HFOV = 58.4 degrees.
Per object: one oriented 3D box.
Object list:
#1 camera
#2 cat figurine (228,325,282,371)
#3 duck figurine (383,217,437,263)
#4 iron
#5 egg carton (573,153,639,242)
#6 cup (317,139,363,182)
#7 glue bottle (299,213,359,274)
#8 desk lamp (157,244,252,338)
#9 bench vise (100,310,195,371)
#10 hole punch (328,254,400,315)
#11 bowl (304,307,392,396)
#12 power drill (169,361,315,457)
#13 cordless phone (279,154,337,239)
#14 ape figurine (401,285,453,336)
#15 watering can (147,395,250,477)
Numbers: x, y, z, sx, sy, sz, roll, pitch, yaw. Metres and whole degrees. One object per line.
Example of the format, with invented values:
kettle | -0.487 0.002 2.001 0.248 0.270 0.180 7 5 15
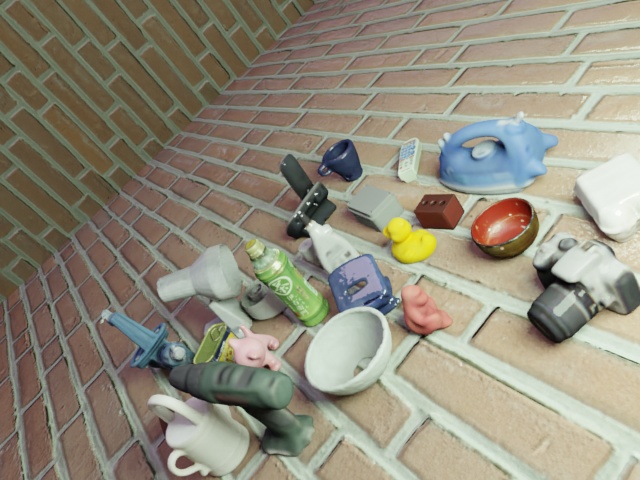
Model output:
camera | 0.346 0.065 0.805 0.137 0.101 0.142 -42 30 -3
cat figurine | -0.134 0.216 1.127 0.067 0.118 0.127 -36 31 8
duck figurine | 0.168 -0.007 1.113 0.104 0.086 0.077 2 51 49
iron | 0.313 -0.173 1.114 0.257 0.142 0.119 -3 46 46
egg carton | 0.462 -0.068 0.880 0.107 0.070 0.150 -30 32 18
cup | 0.058 -0.186 1.464 0.118 0.095 0.091 -44 30 -6
glue bottle | 0.011 0.004 1.187 0.078 0.173 0.037 -41 30 0
desk lamp | -0.240 0.129 1.264 0.203 0.214 0.118 -31 32 16
bench vise | -0.377 0.221 1.290 0.206 0.220 0.121 -18 37 33
hole punch | 0.079 0.094 1.075 0.108 0.091 0.101 -31 31 15
bowl | 0.060 0.200 0.975 0.167 0.075 0.167 -28 32 20
power drill | -0.115 0.272 0.942 0.228 0.209 0.076 -14 40 38
cordless phone | -0.060 -0.106 1.400 0.093 0.185 0.148 -1 48 47
ape figurine | 0.167 0.111 0.954 0.076 0.092 0.078 -23 35 27
watering can | -0.221 0.320 1.010 0.100 0.194 0.173 -26 33 24
